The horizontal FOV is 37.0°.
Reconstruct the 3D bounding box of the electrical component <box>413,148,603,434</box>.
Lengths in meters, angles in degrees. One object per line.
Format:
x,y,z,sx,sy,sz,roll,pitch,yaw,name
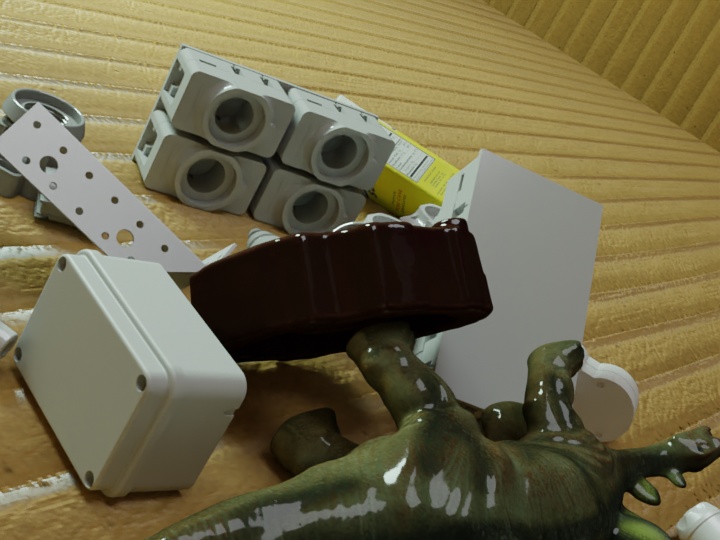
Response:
0.100,0.023,0.767,0.105,0.060,0.186,23,63,-17,electrical component

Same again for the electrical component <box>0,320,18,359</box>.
-0.205,0.021,0.550,0.062,0.048,0.048,37,22,1,electrical component

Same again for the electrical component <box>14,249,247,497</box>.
-0.119,0.051,0.543,0.057,0.078,0.113,9,29,-47,electrical component

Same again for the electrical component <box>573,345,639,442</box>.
0.147,0.083,0.830,0.138,0.052,0.074,33,22,10,electrical component

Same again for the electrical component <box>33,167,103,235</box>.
-0.192,-0.047,0.722,0.046,0.040,0.040,13,26,-23,electrical component

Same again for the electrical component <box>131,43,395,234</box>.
-0.076,-0.097,0.881,0.186,0.105,0.060,15,26,-30,electrical component

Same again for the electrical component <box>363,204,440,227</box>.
0.060,0.003,0.888,0.105,0.060,0.186,37,23,19,electrical component

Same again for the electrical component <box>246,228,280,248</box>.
-0.064,-0.005,0.783,0.040,0.040,0.078,13,26,-34,electrical component

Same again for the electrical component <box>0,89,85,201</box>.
-0.225,-0.089,0.746,0.058,0.057,0.078,30,22,2,electrical component

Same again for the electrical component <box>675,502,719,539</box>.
0.250,0.192,0.741,0.035,0.035,0.061,5,34,-46,electrical component

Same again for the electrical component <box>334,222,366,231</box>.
0.000,0.000,0.768,0.078,0.058,0.057,28,-16,14,electrical component
